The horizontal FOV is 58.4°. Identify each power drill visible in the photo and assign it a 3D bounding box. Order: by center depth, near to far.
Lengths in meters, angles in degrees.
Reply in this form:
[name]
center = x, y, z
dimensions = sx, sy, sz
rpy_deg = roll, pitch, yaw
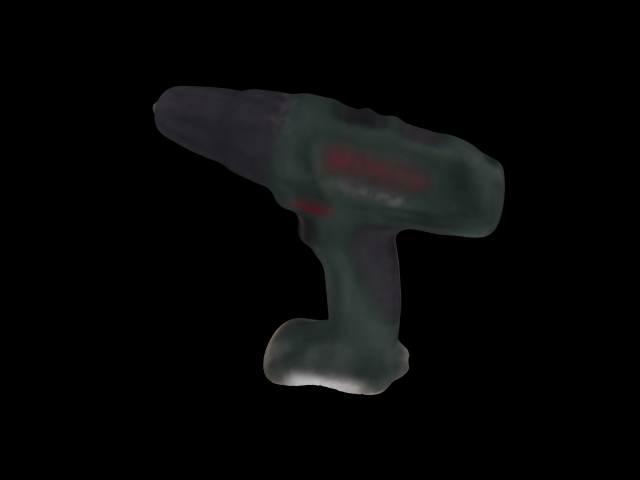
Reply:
[power drill]
center = 0.004, 0.001, 0.400
dimensions = 0.229, 0.208, 0.075
rpy_deg = 4, 28, 7
